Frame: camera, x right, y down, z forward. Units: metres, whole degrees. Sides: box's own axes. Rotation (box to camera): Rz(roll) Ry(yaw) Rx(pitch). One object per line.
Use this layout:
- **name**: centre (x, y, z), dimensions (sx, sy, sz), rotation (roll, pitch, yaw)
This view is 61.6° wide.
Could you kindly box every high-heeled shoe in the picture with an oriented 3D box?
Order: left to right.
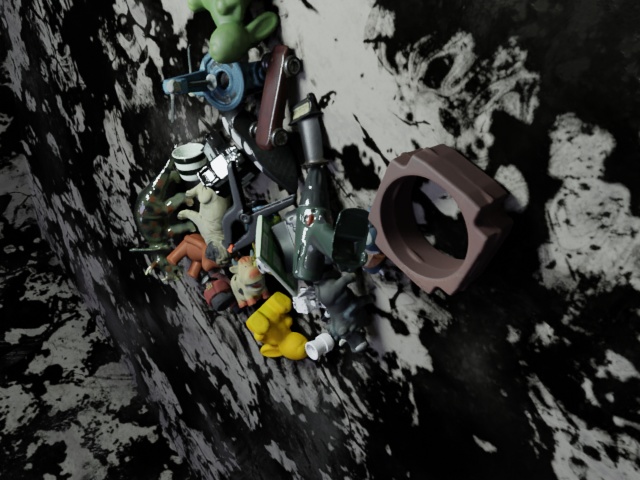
- **high-heeled shoe**: centre (-0.136, -0.191, 1.177), dimensions (0.248, 0.086, 0.145), rotation (61, 156, 2)

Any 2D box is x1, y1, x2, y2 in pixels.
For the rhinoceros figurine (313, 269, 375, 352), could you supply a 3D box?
- **rhinoceros figurine**: centre (0.054, 0.147, 1.094), dimensions (0.073, 0.112, 0.190), rotation (6, 134, 45)

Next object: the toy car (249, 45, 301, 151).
- **toy car**: centre (-0.086, -0.275, 1.054), dimensions (0.089, 0.053, 0.202), rotation (25, 108, 46)

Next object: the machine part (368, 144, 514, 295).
- **machine part**: centre (0.185, -0.032, 0.846), dimensions (0.202, 0.087, 0.200), rotation (44, 140, 25)

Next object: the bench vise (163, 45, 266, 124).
- **bench vise**: centre (-0.232, -0.322, 1.093), dimensions (0.224, 0.240, 0.128), rotation (14, 117, 29)

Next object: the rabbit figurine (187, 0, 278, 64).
- **rabbit figurine**: centre (-0.169, -0.411, 1.015), dimensions (0.121, 0.159, 0.170), rotation (-7, 86, 55)

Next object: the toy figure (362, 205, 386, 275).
- **toy figure**: centre (0.100, 0.006, 1.004), dimensions (0.064, 0.058, 0.154), rotation (-93, 7, -52)

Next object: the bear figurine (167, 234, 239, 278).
- **bear figurine**: centre (-0.325, 0.053, 1.521), dimensions (0.196, 0.132, 0.120), rotation (22, 165, 49)

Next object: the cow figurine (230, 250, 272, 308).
- **cow figurine**: centre (-0.182, 0.102, 1.377), dimensions (0.127, 0.085, 0.195), rotation (63, 159, 1)

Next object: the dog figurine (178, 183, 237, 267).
- **dog figurine**: centre (-0.249, -0.048, 1.356), dimensions (0.191, 0.121, 0.172), rotation (46, 126, 27)

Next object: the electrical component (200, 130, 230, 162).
- **electrical component**: centre (-0.244, -0.203, 1.324), dimensions (0.119, 0.048, 0.074), rotation (54, 144, 15)

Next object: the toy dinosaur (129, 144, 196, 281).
- **toy dinosaur**: centre (-0.478, -0.074, 1.579), dimensions (0.131, 0.192, 0.404), rotation (26, 131, 39)

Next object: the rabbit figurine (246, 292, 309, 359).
- **rabbit figurine**: centre (-0.104, 0.243, 1.360), dimensions (0.173, 0.122, 0.162), rotation (39, 140, 3)

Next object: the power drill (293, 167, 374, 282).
- **power drill**: centre (0.013, -0.029, 0.998), dimensions (0.207, 0.086, 0.232), rotation (13, 93, 57)

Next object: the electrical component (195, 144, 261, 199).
- **electrical component**: centre (-0.204, -0.153, 1.229), dimensions (0.058, 0.115, 0.134), rotation (58, -173, 12)

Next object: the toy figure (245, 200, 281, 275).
- **toy figure**: centre (-0.120, -0.006, 1.258), dimensions (0.082, 0.089, 0.180), rotation (159, 96, -71)

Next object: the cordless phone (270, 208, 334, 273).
- **cordless phone**: centre (-0.002, -0.004, 1.125), dimensions (0.184, 0.089, 0.146), rotation (-13, 98, 42)

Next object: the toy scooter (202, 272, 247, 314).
- **toy scooter**: centre (-0.279, 0.139, 1.499), dimensions (0.135, 0.075, 0.183), rotation (51, -178, 19)

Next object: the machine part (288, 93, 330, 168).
- **machine part**: centre (-0.023, -0.206, 1.042), dimensions (0.084, 0.039, 0.138), rotation (-17, 84, 46)
